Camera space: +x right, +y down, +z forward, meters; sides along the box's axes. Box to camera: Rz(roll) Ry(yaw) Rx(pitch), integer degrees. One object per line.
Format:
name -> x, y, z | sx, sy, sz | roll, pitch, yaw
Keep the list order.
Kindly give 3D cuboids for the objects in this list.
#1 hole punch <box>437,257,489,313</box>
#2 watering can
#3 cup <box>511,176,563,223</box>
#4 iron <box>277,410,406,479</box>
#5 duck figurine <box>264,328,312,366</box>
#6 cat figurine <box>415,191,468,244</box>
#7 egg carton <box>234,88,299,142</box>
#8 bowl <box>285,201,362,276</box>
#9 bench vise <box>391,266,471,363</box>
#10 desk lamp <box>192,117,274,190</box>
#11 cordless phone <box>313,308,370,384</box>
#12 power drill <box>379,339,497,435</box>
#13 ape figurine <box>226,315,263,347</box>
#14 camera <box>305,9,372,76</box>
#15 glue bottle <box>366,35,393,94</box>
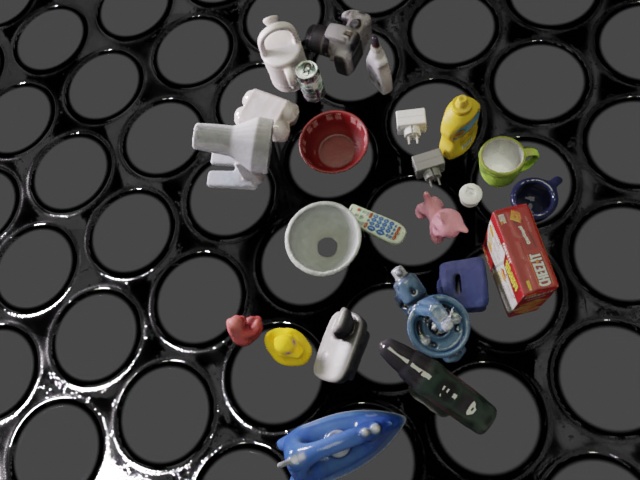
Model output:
hole punch -> 0.288, 0.096, 1.159 | 0.101, 0.091, 0.108 | -4, 72, 9
watering can -> -0.093, -0.446, 1.345 | 0.101, 0.194, 0.172 | -40, 70, -4
cup -> 0.446, -0.080, 1.186 | 0.118, 0.095, 0.091 | -39, 70, -4
iron -> 0.041, 0.382, 1.084 | 0.258, 0.141, 0.118 | -23, 70, 2
duck figurine -> -0.072, 0.218, 1.186 | 0.104, 0.086, 0.077 | 25, 78, 17
cat figurine -> 0.253, -0.048, 1.197 | 0.067, 0.118, 0.127 | -31, 70, -1
egg carton -> -0.128, -0.296, 1.369 | 0.150, 0.069, 0.107 | 22, 77, 16
bowl -> 0.011, 0.004, 1.245 | 0.167, 0.075, 0.167 | -3, 72, 9
bench vise -> 0.197, 0.140, 1.092 | 0.207, 0.220, 0.121 | 36, 82, 18
desk lamp -> -0.181, -0.191, 1.268 | 0.203, 0.214, 0.118 | 2, 73, 11
cordless phone -> 0.033, 0.203, 1.119 | 0.094, 0.185, 0.148 | 15, 75, 14
power drill -> 0.210, 0.269, 1.055 | 0.229, 0.209, 0.076 | 33, 81, 18
ape figurine -> -0.166, 0.183, 1.210 | 0.077, 0.092, 0.076 | 22, 78, 16
camera -> 0.040, -0.495, 1.387 | 0.136, 0.101, 0.143 | 23, 78, 16
glue bottle -> 0.132, -0.406, 1.304 | 0.037, 0.173, 0.078 | -33, 70, -1
